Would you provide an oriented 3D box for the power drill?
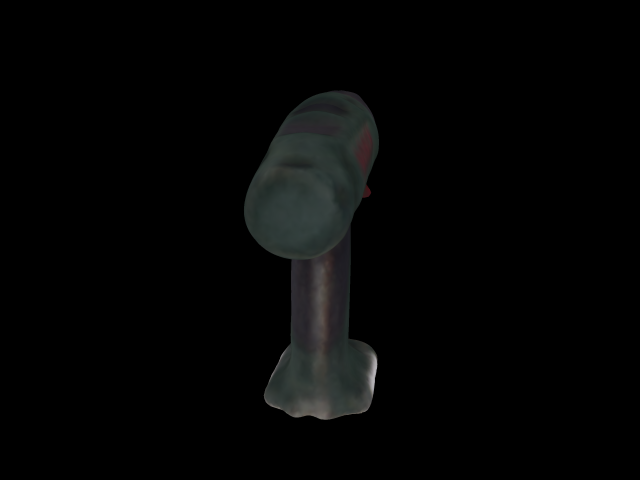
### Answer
[{"bbox_3d":[0.004,0.001,0.400,0.075,0.208,0.230,2,14,8],"label":"power drill"}]
